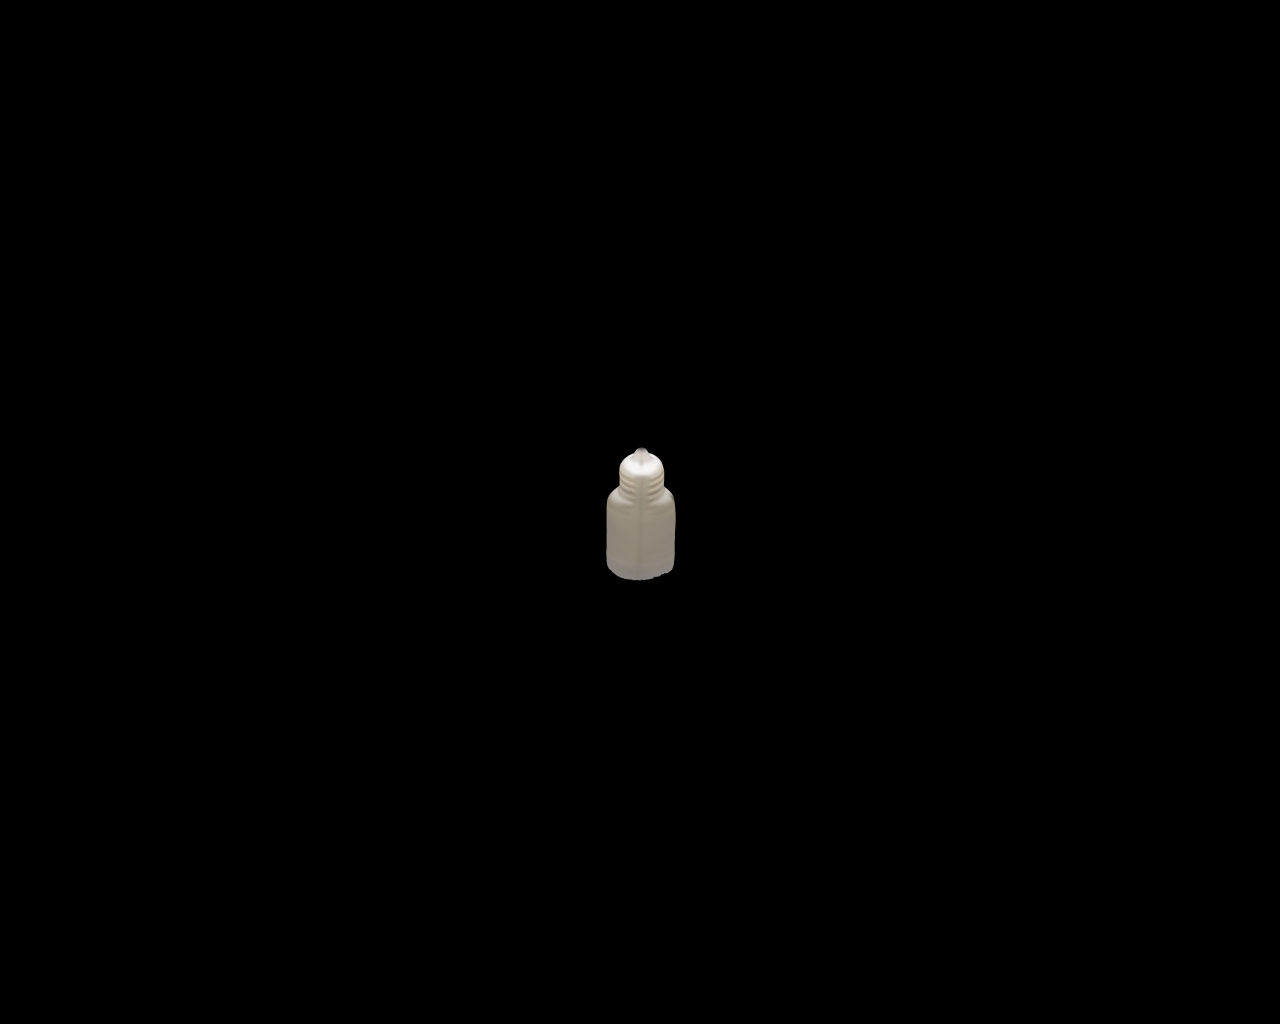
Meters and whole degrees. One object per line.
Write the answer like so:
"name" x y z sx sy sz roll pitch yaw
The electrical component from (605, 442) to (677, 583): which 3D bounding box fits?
"electrical component" 0.001 -0.003 0.650 0.043 0.080 0.043 0 24 0
